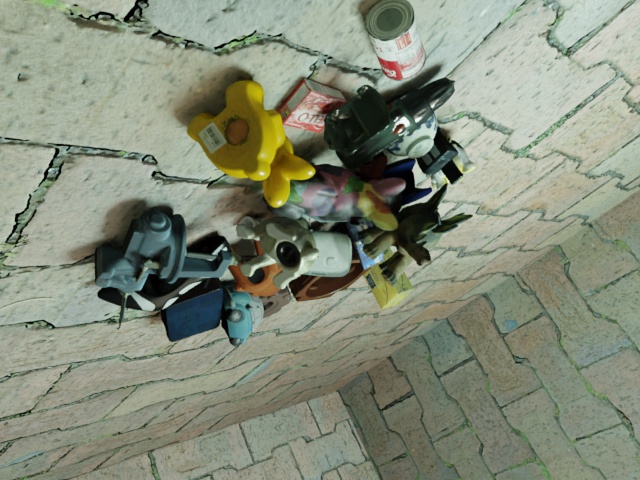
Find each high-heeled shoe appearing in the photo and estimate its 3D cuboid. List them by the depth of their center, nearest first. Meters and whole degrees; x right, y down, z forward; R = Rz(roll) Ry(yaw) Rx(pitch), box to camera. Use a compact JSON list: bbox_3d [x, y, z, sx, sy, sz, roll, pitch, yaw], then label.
[{"bbox_3d":[-0.294,0.057,1.039,0.249,0.086,0.145,-7,137,-35],"label":"high-heeled shoe"}]

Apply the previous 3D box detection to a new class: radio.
[{"bbox_3d":[-0.297,0.149,1.231,0.131,0.073,0.229,-17,154,-21],"label":"radio"}]

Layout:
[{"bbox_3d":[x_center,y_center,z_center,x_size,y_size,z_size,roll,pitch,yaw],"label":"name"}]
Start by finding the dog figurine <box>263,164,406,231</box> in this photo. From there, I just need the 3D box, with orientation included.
[{"bbox_3d":[0.034,-0.076,0.918,0.219,0.108,0.191,12,-176,36],"label":"dog figurine"}]

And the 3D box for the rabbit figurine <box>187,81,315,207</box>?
[{"bbox_3d":[-0.080,-0.136,0.785,0.122,0.162,0.173,-45,172,10],"label":"rabbit figurine"}]

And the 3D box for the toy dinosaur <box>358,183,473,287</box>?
[{"bbox_3d":[0.180,-0.019,1.022,0.198,0.105,0.471,-33,-173,7],"label":"toy dinosaur"}]

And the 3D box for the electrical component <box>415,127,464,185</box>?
[{"bbox_3d":[0.236,-0.165,1.082,0.047,0.119,0.075,-1,149,-48],"label":"electrical component"}]

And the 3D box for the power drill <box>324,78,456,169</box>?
[{"bbox_3d":[0.105,-0.201,0.880,0.232,0.086,0.207,-33,179,25],"label":"power drill"}]

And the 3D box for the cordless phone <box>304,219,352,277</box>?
[{"bbox_3d":[-0.002,-0.003,1.187,0.147,0.089,0.184,5,142,7],"label":"cordless phone"}]

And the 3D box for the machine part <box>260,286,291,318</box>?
[{"bbox_3d":[-0.160,0.164,1.436,0.179,0.056,0.179,-22,158,-10],"label":"machine part"}]

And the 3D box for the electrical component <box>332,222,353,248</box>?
[{"bbox_3d":[0.099,-0.036,1.291,0.115,0.058,0.134,-8,151,-43],"label":"electrical component"}]

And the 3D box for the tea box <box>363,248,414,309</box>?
[{"bbox_3d":[0.180,0.096,1.518,0.068,0.170,0.098,-13,152,-34],"label":"tea box"}]

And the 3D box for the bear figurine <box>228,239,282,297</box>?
[{"bbox_3d":[-0.134,0.062,1.203,0.120,0.132,0.196,-27,176,2],"label":"bear figurine"}]

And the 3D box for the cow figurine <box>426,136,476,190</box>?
[{"bbox_3d":[0.269,-0.164,1.178,0.068,0.098,0.167,-29,177,-9],"label":"cow figurine"}]

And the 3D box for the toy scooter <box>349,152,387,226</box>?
[{"bbox_3d":[0.093,-0.087,1.069,0.075,0.135,0.184,-12,155,-36],"label":"toy scooter"}]

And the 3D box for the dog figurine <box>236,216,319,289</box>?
[{"bbox_3d":[-0.042,-0.003,1.012,0.190,0.173,0.121,-30,132,-54],"label":"dog figurine"}]

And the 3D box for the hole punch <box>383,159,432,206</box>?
[{"bbox_3d":[0.171,-0.106,1.183,0.142,0.092,0.115,-23,161,-20],"label":"hole punch"}]

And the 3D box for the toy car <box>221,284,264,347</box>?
[{"bbox_3d":[-0.188,0.175,1.304,0.103,0.109,0.161,-17,125,-20],"label":"toy car"}]

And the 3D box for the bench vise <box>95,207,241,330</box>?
[{"bbox_3d":[-0.263,0.040,0.949,0.240,0.129,0.223,7,129,-31],"label":"bench vise"}]

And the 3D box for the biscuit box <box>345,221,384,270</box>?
[{"bbox_3d":[0.106,0.004,1.226,0.059,0.063,0.202,-26,157,1],"label":"biscuit box"}]

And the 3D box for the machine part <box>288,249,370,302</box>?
[{"bbox_3d":[0.022,0.073,1.402,0.201,0.087,0.201,-1,146,-45],"label":"machine part"}]
